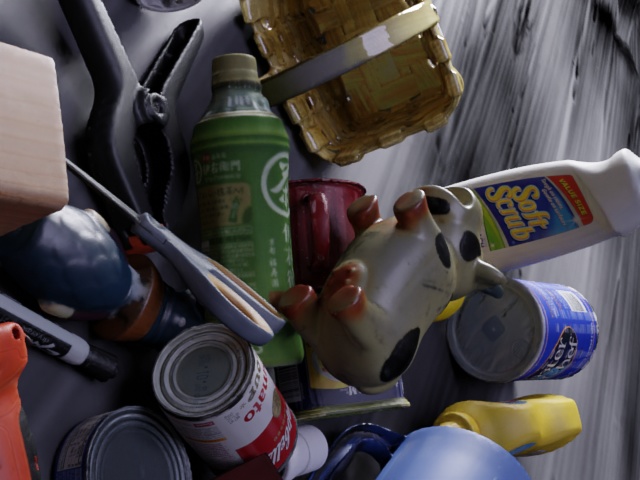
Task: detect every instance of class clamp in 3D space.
[{"bbox_3d":[-0.122,-0.092,0.750,0.164,0.036,0.210,7,72,-61],"label":"clamp"}]

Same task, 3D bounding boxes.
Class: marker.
[{"bbox_3d":[-0.165,0.054,0.631,0.121,0.020,0.020,38,45,-39],"label":"marker"}]

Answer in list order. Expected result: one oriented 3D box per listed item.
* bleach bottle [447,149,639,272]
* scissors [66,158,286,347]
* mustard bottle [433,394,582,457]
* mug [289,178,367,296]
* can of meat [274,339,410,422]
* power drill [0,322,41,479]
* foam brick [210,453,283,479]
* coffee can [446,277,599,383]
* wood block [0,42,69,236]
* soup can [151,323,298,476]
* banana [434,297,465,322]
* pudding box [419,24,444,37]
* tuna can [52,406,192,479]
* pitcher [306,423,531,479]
[{"bbox_3d":[0.211,-0.033,1.005,0.068,0.251,0.102,12,65,-53],"label":"bleach bottle"},{"bbox_3d":[-0.097,0.004,0.651,0.201,0.016,0.096,38,6,-21],"label":"scissors"},{"bbox_3d":[0.157,0.173,0.966,0.191,0.096,0.058,7,69,-54],"label":"mustard bottle"},{"bbox_3d":[-0.005,0.001,0.811,0.093,0.117,0.081,-2,78,-10],"label":"mug"},{"bbox_3d":[0.012,0.092,0.810,0.101,0.058,0.084,-1,77,-32],"label":"can of meat"},{"bbox_3d":[-0.185,0.144,0.528,0.184,0.057,0.187,-15,90,-60],"label":"power drill"},{"bbox_3d":[-0.040,0.182,0.677,0.051,0.053,0.078,54,-16,37],"label":"foam brick"},{"bbox_3d":[0.205,0.091,1.070,0.140,0.103,0.103,8,68,-54],"label":"coffee can"},{"bbox_3d":[-0.235,-0.059,0.523,0.205,0.091,0.090,10,66,-53],"label":"wood block"},{"bbox_3d":[-0.060,0.106,0.683,0.102,0.068,0.068,67,25,-52],"label":"soup can"},{"bbox_3d":[0.069,0.027,0.963,0.197,0.037,0.069,33,56,-37],"label":"banana"},{"bbox_3d":[0.054,-0.225,1.022,0.039,0.090,0.113,-32,101,-55],"label":"pudding box"},{"bbox_3d":[-0.118,0.145,0.642,0.086,0.034,0.086,30,51,-45],"label":"tuna can"},{"bbox_3d":[0.051,0.245,0.768,0.242,0.149,0.145,-39,122,-52],"label":"pitcher"}]
